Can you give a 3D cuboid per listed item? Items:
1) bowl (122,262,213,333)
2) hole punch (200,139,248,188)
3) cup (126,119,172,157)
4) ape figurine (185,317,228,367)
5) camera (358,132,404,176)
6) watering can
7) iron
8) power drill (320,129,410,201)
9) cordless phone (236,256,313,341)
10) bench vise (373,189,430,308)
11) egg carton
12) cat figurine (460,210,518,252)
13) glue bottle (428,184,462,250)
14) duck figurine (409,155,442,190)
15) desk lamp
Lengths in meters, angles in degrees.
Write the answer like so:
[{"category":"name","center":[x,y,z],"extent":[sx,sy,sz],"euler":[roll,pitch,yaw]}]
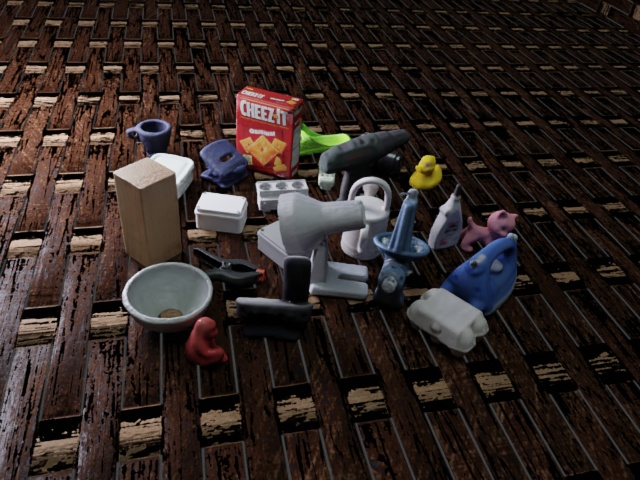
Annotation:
[{"category":"bowl","center":[-0.288,0.122,1.098],"extent":[0.167,0.075,0.167],"euler":[4,38,-3]},{"category":"hole punch","center":[-0.249,-0.203,1.506],"extent":[0.100,0.091,0.109],"euler":[26,42,24]},{"category":"cup","center":[-0.460,-0.266,1.553],"extent":[0.118,0.095,0.091],"euler":[-8,40,-18]},{"category":"ape figurine","center":[-0.204,0.177,1.025],"extent":[0.076,0.092,0.077],"euler":[-2,38,-10]},{"category":"camera","center":[0.158,-0.231,1.593],"extent":[0.136,0.101,0.143],"euler":[21,40,18]},{"category":"watering can","center":[0.105,-0.063,1.294],"extent":[0.101,0.194,0.172],"euler":[-5,39,-14]},{"category":"iron","center":[0.369,0.052,1.229],"extent":[0.118,0.141,0.259],"euler":[33,45,30]},{"category":"power drill","center":[0.107,-0.169,1.418],"extent":[0.230,0.208,0.075],"euler":[-12,41,-22]},{"category":"cordless phone","center":[-0.083,0.094,1.073],"extent":[0.147,0.185,0.094],"euler":[2,38,-5]},{"category":"bench vise","center":[0.176,0.019,1.179],"extent":[0.121,0.220,0.207],"euler":[3,38,-4]},{"category":"egg carton","center":[0.250,0.161,1.131],"extent":[0.150,0.069,0.107],"euler":[32,45,29]},{"category":"cat figurine","center":[0.404,-0.030,1.358],"extent":[0.128,0.118,0.067],"euler":[5,38,-2]},{"category":"glue bottle","center":[0.303,-0.057,1.332],"extent":[0.078,0.173,0.037],"euler":[-15,43,-25]},{"category":"duck figurine","center":[0.297,-0.193,1.577],"extent":[0.105,0.086,0.077],"euler":[-22,46,-32]},{"category":"desk lamp","center":[0.011,0.004,1.179],"extent":[0.203,0.214,0.118],"euler":[6,38,0]}]
